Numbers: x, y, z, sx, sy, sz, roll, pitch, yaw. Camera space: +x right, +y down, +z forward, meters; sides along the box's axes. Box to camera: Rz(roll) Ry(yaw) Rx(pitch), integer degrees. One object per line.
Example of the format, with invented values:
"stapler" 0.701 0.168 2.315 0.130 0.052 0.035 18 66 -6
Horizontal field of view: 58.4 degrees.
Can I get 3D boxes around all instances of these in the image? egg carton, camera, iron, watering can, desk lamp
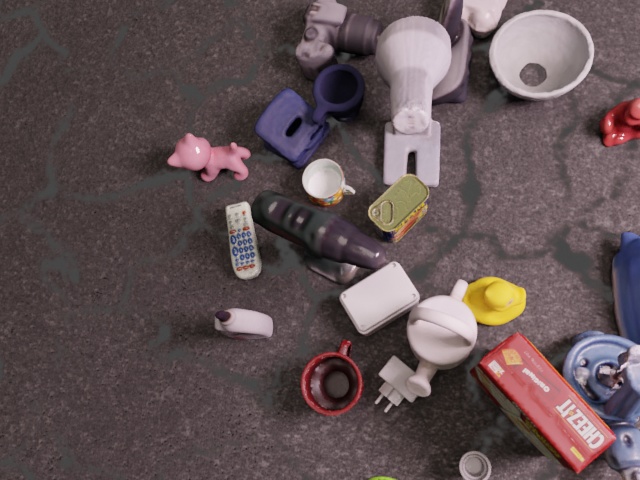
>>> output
"egg carton" 0.288 -0.445 1.042 0.107 0.069 0.150 19 79 15
"camera" 0.037 -0.373 1.052 0.136 0.101 0.143 14 77 14
"iron" 0.498 0.102 0.808 0.118 0.141 0.258 -1 74 11
"watering can" 0.175 0.140 0.830 0.100 0.194 0.173 0 74 11
"desk lamp" 0.151 -0.216 0.926 0.117 0.214 0.203 0 74 11

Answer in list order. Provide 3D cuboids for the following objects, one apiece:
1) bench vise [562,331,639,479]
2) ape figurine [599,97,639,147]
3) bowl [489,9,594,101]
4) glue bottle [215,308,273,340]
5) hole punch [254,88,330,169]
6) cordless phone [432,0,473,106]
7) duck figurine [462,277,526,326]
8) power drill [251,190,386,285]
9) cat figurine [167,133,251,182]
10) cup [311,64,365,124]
"bench vise" 0.407 0.212 0.752 0.121 0.220 0.207 -26 71 3
"ape figurine" 0.499 -0.197 0.919 0.077 0.092 0.076 24 80 16
"bowl" 0.373 -0.304 0.983 0.167 0.075 0.167 -3 74 10
"glue bottle" -0.131 0.130 0.901 0.078 0.173 0.037 -7 73 9
"hole punch" -0.047 -0.200 1.023 0.101 0.091 0.109 34 83 18
"cordless phone" 0.210 -0.325 0.961 0.094 0.185 0.147 3 75 12
"duck figurine" 0.267 0.089 0.884 0.104 0.086 0.077 -2 74 10
"power drill" 0.008 0.003 0.893 0.229 0.209 0.076 26 80 17
"cat figurine" -0.201 -0.154 1.025 0.127 0.118 0.067 -5 73 10
"cup" 0.031 -0.240 1.018 0.091 0.095 0.118 35 83 18
